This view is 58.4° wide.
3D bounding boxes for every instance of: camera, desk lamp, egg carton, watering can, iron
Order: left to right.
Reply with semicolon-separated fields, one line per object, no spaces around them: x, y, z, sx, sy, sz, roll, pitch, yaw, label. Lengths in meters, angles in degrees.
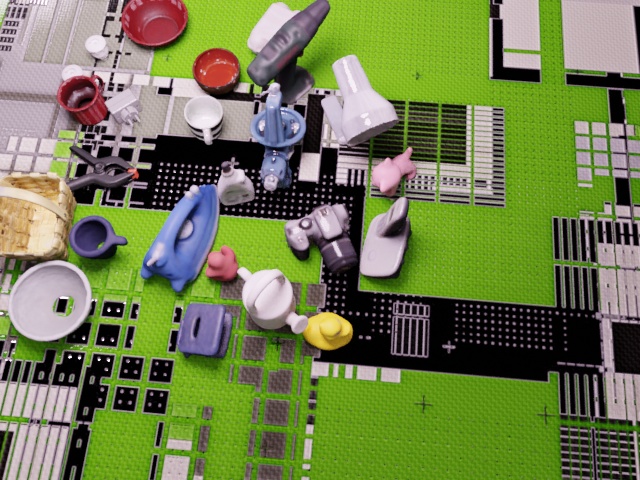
-0.288;-0.030;1.200;0.118;0.141;0.258;20;73;7;iron
-0.095;0.114;1.125;0.172;0.194;0.101;20;73;7;watering can
-0.100;-0.502;1.390;0.107;0.069;0.150;28;74;9;egg carton
0.011;0.004;1.209;0.143;0.101;0.136;-23;73;-7;camera
0.077;-0.286;1.243;0.118;0.213;0.203;-22;73;-6;desk lamp

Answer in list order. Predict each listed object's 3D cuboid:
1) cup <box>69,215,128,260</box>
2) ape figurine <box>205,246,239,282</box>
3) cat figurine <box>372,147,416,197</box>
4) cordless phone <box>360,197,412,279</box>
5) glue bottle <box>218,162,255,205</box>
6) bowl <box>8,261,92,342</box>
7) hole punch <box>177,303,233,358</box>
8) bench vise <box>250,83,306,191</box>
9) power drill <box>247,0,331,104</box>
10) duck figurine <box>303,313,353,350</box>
-0.455;0.006;1.214;0.117;0.095;0.092;6;72;2;cup
-0.210;0.048;1.201;0.078;0.092;0.076;-37;75;-11;ape figurine
0.159;-0.152;1.250;0.067;0.118;0.128;42;77;13;cat figurine
0.140;-0.003;1.167;0.094;0.185;0.147;12;72;4;cordless phone
-0.186;-0.124;1.214;0.078;0.173;0.037;-10;72;-3;glue bottle
-0.543;0.131;1.184;0.167;0.075;0.167;0;72;0;bowl
-0.237;0.184;1.157;0.101;0.091;0.109;7;72;3;hole punch
-0.083;-0.218;1.219;0.121;0.220;0.207;-12;72;-3;bench vise
-0.063;-0.409;1.286;0.075;0.208;0.230;42;77;13;power drill
0.015;0.181;1.160;0.104;0.086;0.077;4;72;2;duck figurine
